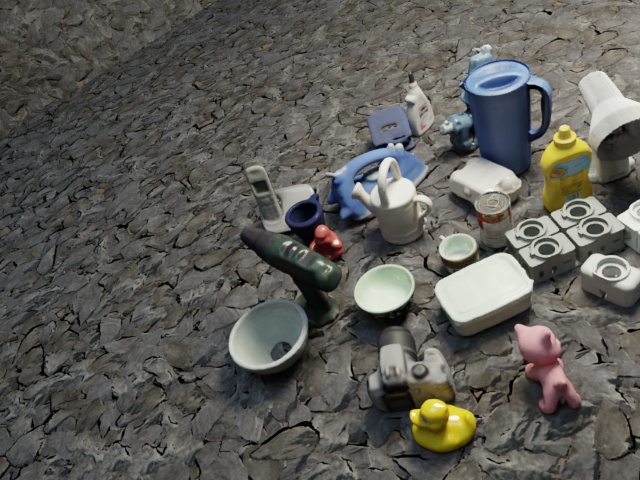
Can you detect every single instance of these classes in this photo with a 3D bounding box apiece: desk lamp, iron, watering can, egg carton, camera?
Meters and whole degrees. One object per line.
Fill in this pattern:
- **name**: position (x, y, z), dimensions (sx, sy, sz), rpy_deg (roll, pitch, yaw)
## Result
- **desk lamp**: position (0.575, -0.217, 1.149), dimensions (0.118, 0.214, 0.203), rpy_deg (-18, 42, 8)
- **iron**: position (0.133, -0.158, 1.351), dimensions (0.258, 0.142, 0.118), rpy_deg (-30, 42, -6)
- **watering can**: position (0.151, -0.089, 1.232), dimensions (0.172, 0.194, 0.101), rpy_deg (-11, 44, 16)
- **egg carton**: position (0.360, -0.120, 1.261), dimensions (0.107, 0.070, 0.149), rpy_deg (-38, 43, -14)
- **camera**: position (0.151, 0.212, 0.997), dimensions (0.143, 0.101, 0.136), rpy_deg (-13, 43, 13)

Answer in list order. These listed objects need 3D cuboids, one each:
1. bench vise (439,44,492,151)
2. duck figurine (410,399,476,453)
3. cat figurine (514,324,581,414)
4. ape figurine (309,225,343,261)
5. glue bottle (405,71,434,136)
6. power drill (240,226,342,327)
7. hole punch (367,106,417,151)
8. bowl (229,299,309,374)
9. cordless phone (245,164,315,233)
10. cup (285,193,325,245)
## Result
- **bench vise**: position (0.374, -0.331, 1.356), dimensions (0.121, 0.220, 0.208), rpy_deg (20, 58, 38)
- **duck figurine**: position (0.192, 0.286, 0.912), dimensions (0.104, 0.086, 0.077), rpy_deg (-11, 44, 15)
- **cat figurine**: position (0.358, 0.192, 0.906), dimensions (0.067, 0.118, 0.127), rpy_deg (-20, 42, 6)
- **ape figurine**: position (0.012, 0.005, 1.280), dimensions (0.077, 0.092, 0.076), rpy_deg (6, 50, 30)
- **glue bottle**: position (0.249, -0.357, 1.476), dimensions (0.037, 0.173, 0.078), rpy_deg (21, 59, 39)
- **power drill**: position (-0.044, 0.074, 1.148), dimensions (0.228, 0.209, 0.076), rpy_deg (17, 56, 37)
- **hole punch**: position (0.185, -0.284, 1.493), dimensions (0.108, 0.091, 0.101), rpy_deg (-17, 42, 9)
- **bowl**: position (-0.092, 0.204, 1.138), dimensions (0.167, 0.075, 0.167), rpy_deg (-13, 43, 13)
- **cordless phone**: position (-0.091, -0.109, 1.374), dimensions (0.147, 0.185, 0.094), rpy_deg (-15, 43, 11)
- **cup**: position (-0.020, -0.042, 1.341), dimensions (0.091, 0.095, 0.118), rpy_deg (4, 49, 28)
